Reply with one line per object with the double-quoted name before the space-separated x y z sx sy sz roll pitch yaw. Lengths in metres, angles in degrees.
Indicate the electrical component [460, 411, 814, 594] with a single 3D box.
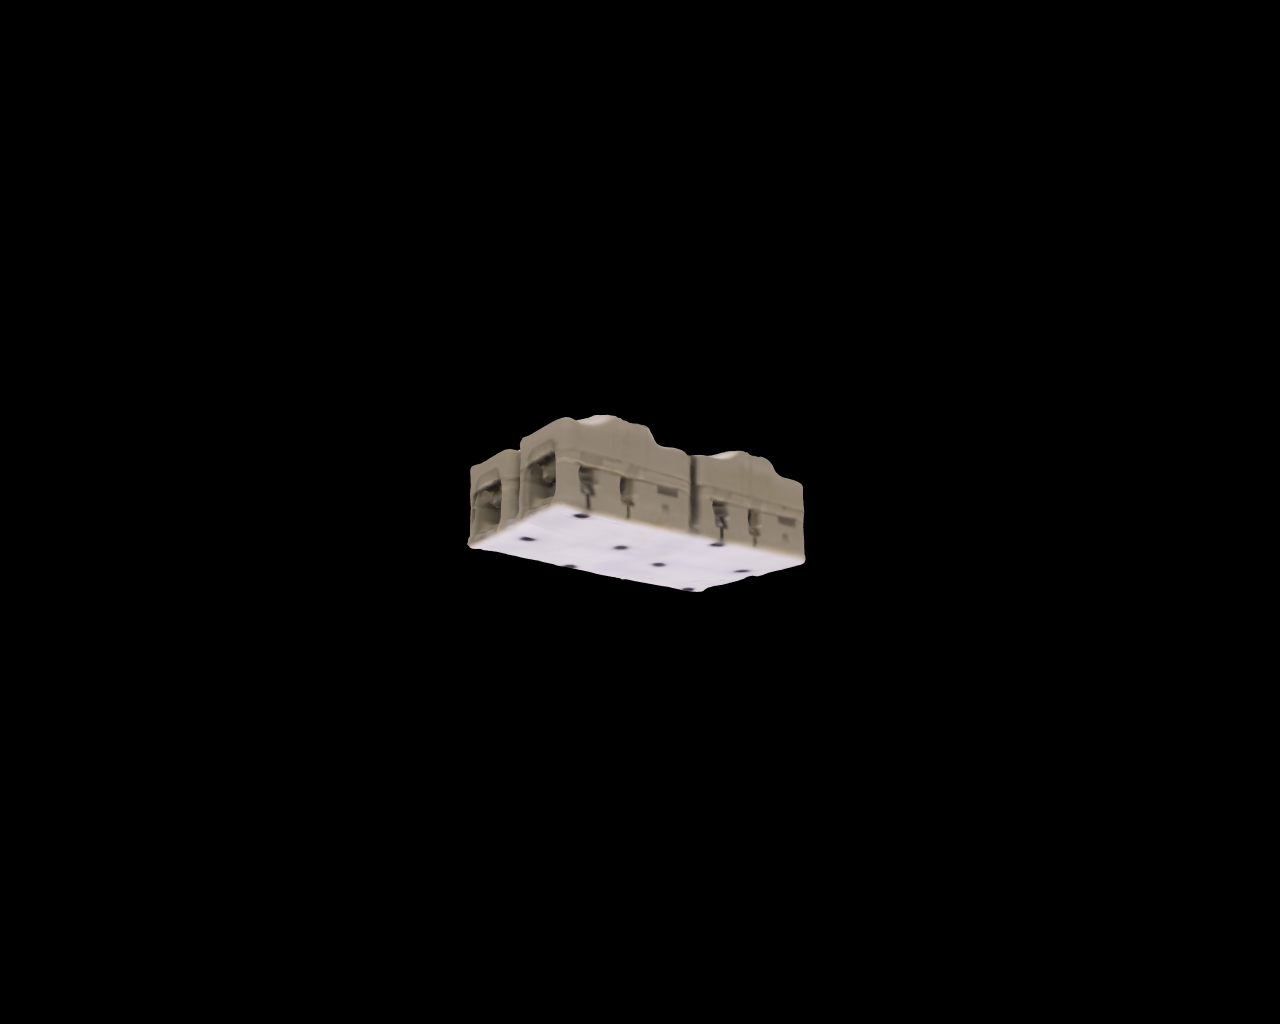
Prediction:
"electrical component" 0.001 -0.003 0.650 0.186 0.060 0.105 13 -22 -36
